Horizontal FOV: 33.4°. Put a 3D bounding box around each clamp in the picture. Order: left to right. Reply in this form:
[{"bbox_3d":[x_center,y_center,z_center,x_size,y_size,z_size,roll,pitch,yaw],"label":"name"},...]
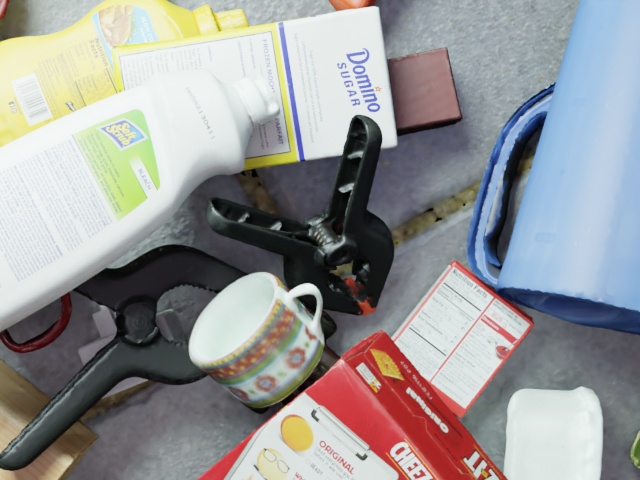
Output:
[{"bbox_3d":[-0.128,0.065,0.710,0.209,0.036,0.164,-1,90,-21],"label":"clamp"},{"bbox_3d":[-0.005,0.001,0.707,0.120,0.171,0.039,-20,47,-3],"label":"clamp"}]

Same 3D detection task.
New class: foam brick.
[{"bbox_3d":[0.055,-0.100,0.750,0.078,0.053,0.051,-11,92,2],"label":"foam brick"}]

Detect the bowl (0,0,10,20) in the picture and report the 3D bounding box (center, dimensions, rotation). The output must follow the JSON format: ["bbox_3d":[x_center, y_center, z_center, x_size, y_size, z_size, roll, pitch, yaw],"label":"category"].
[{"bbox_3d":[-0.287,-0.190,0.753,0.162,0.055,0.162,0,92,1],"label":"bowl"}]

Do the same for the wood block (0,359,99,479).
[{"bbox_3d":[-0.271,0.116,0.746,0.206,0.090,0.091,39,91,0],"label":"wood block"}]

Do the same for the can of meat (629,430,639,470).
[{"bbox_3d":[0.279,0.135,0.751,0.084,0.057,0.102,27,91,5],"label":"can of meat"}]

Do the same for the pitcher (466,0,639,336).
[{"bbox_3d":[0.198,-0.062,0.710,0.149,0.145,0.243,14,82,-2],"label":"pitcher"}]

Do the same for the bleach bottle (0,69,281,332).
[{"bbox_3d":[-0.136,-0.025,0.644,0.250,0.068,0.102,-28,96,-9],"label":"bleach bottle"}]

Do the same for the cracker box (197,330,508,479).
[{"bbox_3d":[0.012,0.186,0.703,0.164,0.072,0.214,50,121,6],"label":"cracker box"}]

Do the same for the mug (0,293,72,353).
[{"bbox_3d":[-0.214,0.022,0.740,0.081,0.093,0.117,-32,73,-3],"label":"mug"}]

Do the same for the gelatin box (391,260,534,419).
[{"bbox_3d":[0.098,0.070,0.767,0.073,0.030,0.089,37,92,1],"label":"gelatin box"}]

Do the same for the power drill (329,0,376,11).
[{"bbox_3d":[-0.035,-0.227,0.745,0.187,0.057,0.184,31,92,0],"label":"power drill"}]

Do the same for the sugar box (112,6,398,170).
[{"bbox_3d":[-0.042,-0.094,0.702,0.176,0.048,0.093,-8,101,1],"label":"sugar box"}]

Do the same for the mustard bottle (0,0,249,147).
[{"bbox_3d":[-0.140,-0.119,0.751,0.191,0.058,0.096,-22,91,2],"label":"mustard bottle"}]
